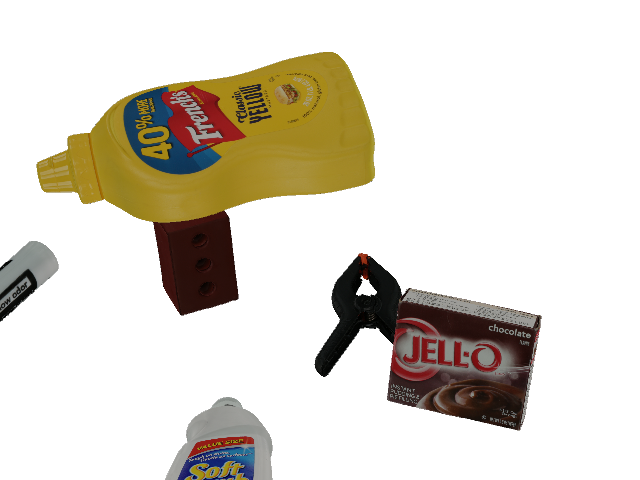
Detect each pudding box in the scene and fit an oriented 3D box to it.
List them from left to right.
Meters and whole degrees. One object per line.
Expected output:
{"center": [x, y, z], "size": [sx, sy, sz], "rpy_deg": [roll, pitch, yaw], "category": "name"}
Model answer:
{"center": [0.114, 0.094, 0.856], "size": [0.113, 0.090, 0.039], "rpy_deg": [10, 21, 13], "category": "pudding box"}

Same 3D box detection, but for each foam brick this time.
{"center": [-0.101, 0.010, 0.863], "size": [0.053, 0.078, 0.051], "rpy_deg": [-15, 30, -18], "category": "foam brick"}

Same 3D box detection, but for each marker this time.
{"center": [-0.160, 0.042, 0.462], "size": [0.020, 0.020, 0.121], "rpy_deg": [0, 35, 39], "category": "marker"}

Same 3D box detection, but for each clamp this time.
{"center": [0.063, 0.084, 1.184], "size": [0.120, 0.171, 0.039], "rpy_deg": [7, -43, 4], "category": "clamp"}

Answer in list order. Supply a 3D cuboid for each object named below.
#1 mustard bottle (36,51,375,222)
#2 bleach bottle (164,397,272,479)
{"center": [-0.070, -0.056, 0.630], "size": [0.191, 0.096, 0.058], "rpy_deg": [-12, -40, -7], "category": "mustard bottle"}
{"center": [-0.090, 0.208, 0.868], "size": [0.102, 0.068, 0.251], "rpy_deg": [-1, 24, -1], "category": "bleach bottle"}
